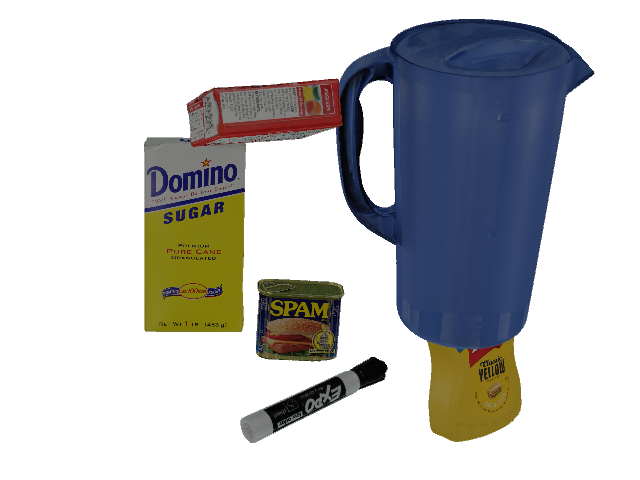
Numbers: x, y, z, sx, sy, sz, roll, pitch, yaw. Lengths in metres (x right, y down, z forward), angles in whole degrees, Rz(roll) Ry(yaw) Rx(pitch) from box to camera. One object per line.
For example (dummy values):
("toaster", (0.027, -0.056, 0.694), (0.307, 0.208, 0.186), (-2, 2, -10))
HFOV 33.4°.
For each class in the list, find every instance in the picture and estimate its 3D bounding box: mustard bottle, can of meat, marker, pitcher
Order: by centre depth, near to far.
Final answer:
("marker", (-0.002, 0.110, 0.753), (0.120, 0.020, 0.020), (-21, 11, -31))
("pitcher", (0.106, -0.041, 0.828), (0.149, 0.243, 0.144), (24, 36, 36))
("mustard bottle", (0.139, 0.081, 0.981), (0.096, 0.191, 0.058), (-16, 18, -33))
("can of meat", (-0.026, 0.095, 1.261), (0.102, 0.084, 0.057), (3, 14, -4))

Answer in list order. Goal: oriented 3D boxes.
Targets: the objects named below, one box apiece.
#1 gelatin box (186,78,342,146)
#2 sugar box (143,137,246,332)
("gelatin box", (-0.035, -0.075, 0.628), (0.073, 0.030, 0.089), (-7, 3, -16))
("sugar box", (-0.116, -0.005, 0.981), (0.093, 0.176, 0.048), (0, 14, -5))
